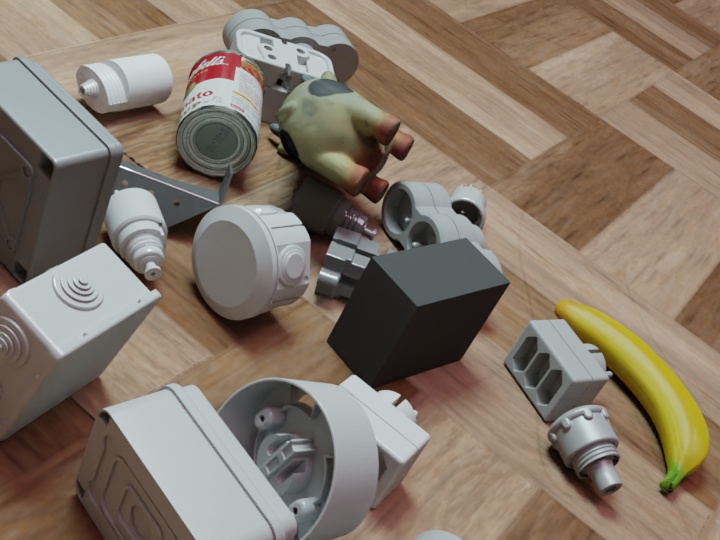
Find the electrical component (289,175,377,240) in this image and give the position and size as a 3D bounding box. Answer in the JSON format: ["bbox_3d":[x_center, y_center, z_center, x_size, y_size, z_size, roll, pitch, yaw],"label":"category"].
[{"bbox_3d":[-0.023,-0.046,0.884,0.078,0.040,0.040,28,33,1],"label":"electrical component"}]

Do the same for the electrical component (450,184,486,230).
[{"bbox_3d":[0.097,-0.055,0.984,0.040,0.040,0.046,28,27,-1],"label":"electrical component"}]

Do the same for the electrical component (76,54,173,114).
[{"bbox_3d":[-0.201,-0.155,0.900,0.043,0.043,0.081,41,36,19],"label":"electrical component"}]

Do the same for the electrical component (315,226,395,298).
[{"bbox_3d":[0.000,0.000,0.835,0.055,0.048,0.066,19,33,0],"label":"electrical component"}]

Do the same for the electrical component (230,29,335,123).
[{"bbox_3d":[-0.079,-0.176,1.001,0.095,0.059,0.053,14,36,-20],"label":"electrical component"}]

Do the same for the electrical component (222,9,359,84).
[{"bbox_3d":[-0.062,-0.209,1.064,0.138,0.052,0.073,3,41,-32],"label":"electrical component"}]

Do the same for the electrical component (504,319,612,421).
[{"bbox_3d":[0.167,0.077,0.848,0.077,0.047,0.065,0,42,-36],"label":"electrical component"}]

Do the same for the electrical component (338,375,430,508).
[{"bbox_3d":[0.012,0.103,0.703,0.066,0.047,0.077,38,34,14],"label":"electrical component"}]

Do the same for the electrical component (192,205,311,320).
[{"bbox_3d":[-0.077,-0.007,0.759,0.051,0.080,0.080,-10,49,-50],"label":"electrical component"}]

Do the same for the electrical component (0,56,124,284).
[{"bbox_3d":[-0.219,-0.065,0.708,0.109,0.108,0.056,43,39,21],"label":"electrical component"}]

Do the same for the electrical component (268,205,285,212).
[{"bbox_3d":[-0.086,-0.031,0.825,0.061,0.035,0.035,-7,47,-37],"label":"electrical component"}]

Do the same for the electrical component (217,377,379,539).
[{"bbox_3d":[-0.039,0.111,0.614,0.064,0.099,0.099,4,40,-42],"label":"electrical component"}]

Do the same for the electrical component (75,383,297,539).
[{"bbox_3d":[-0.094,0.125,0.570,0.057,0.078,0.113,-15,52,-42],"label":"electrical component"}]

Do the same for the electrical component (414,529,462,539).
[{"bbox_3d":[0.063,0.211,0.589,0.138,0.052,0.074,40,35,18],"label":"electrical component"}]

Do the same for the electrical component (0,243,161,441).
[{"bbox_3d":[-0.174,0.038,0.612,0.048,0.099,0.100,46,35,4],"label":"electrical component"}]

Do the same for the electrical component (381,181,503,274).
[{"bbox_3d":[0.081,-0.021,0.914,0.074,0.052,0.138,0,42,-36],"label":"electrical component"}]

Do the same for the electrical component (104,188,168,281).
[{"bbox_3d":[-0.155,-0.023,0.759,0.040,0.040,0.078,3,41,-32],"label":"electrical component"}]

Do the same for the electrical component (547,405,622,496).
[{"bbox_3d":[0.168,0.132,0.779,0.048,0.048,0.062,3,48,-33],"label":"electrical component"}]
